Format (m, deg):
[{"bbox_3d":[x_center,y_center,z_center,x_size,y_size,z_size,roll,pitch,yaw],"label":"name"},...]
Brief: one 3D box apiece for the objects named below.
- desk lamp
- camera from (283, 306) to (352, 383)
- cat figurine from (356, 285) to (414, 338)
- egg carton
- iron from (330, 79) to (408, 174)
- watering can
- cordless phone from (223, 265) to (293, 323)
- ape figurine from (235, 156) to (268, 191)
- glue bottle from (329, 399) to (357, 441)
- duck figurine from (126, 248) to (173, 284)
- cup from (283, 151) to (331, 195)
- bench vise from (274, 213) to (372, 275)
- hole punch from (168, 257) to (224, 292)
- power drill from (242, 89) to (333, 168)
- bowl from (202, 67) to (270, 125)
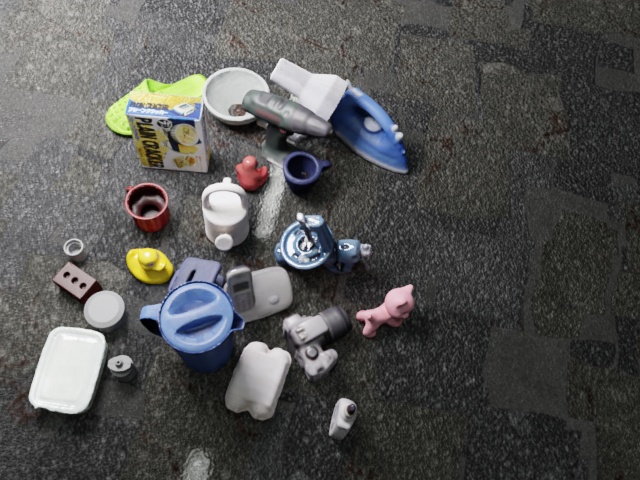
[{"bbox_3d":[-0.046,-0.336,1.389,0.203,0.213,0.118,22,64,4],"label":"desk lamp"},{"bbox_3d":[0.006,0.204,1.206,0.137,0.101,0.143,-25,70,-17],"label":"camera"},{"bbox_3d":[0.150,0.149,1.239,0.128,0.118,0.067,-22,69,-16],"label":"cat figurine"},{"bbox_3d":[-0.126,0.286,1.169,0.107,0.069,0.150,18,64,2],"label":"egg carton"},{"bbox_3d":[0.139,-0.285,1.427,0.258,0.141,0.119,43,68,13],"label":"iron"},{"bbox_3d":[-0.203,-0.060,1.252,0.101,0.194,0.172,-20,69,-15],"label":"watering can"},{"bbox_3d":[-0.129,0.095,1.193,0.148,0.185,0.094,-19,69,-15],"label":"cordless phone"},{"bbox_3d":[-0.165,-0.166,1.362,0.077,0.092,0.076,23,65,4],"label":"ape figurine"},{"bbox_3d":[0.050,0.340,1.108,0.037,0.173,0.078,17,64,1],"label":"glue bottle"},{"bbox_3d":[-0.373,0.045,1.242,0.104,0.086,0.077,25,65,5],"label":"duck figurine"},{"bbox_3d":[-0.033,-0.154,1.371,0.118,0.095,0.091,-14,67,-13],"label":"cup"},{"bbox_3d":[0.008,-0.006,1.238,0.207,0.220,0.121,-11,67,-12],"label":"bench vise"},{"bbox_3d":[-0.269,0.094,1.229,0.101,0.091,0.109,19,64,2],"label":"hole punch"},{"bbox_3d":[-0.078,-0.256,1.350,0.229,0.208,0.076,30,65,7],"label":"power drill"},{"bbox_3d":[-0.212,-0.351,1.452,0.167,0.075,0.167,3,65,-6],"label":"bowl"}]
